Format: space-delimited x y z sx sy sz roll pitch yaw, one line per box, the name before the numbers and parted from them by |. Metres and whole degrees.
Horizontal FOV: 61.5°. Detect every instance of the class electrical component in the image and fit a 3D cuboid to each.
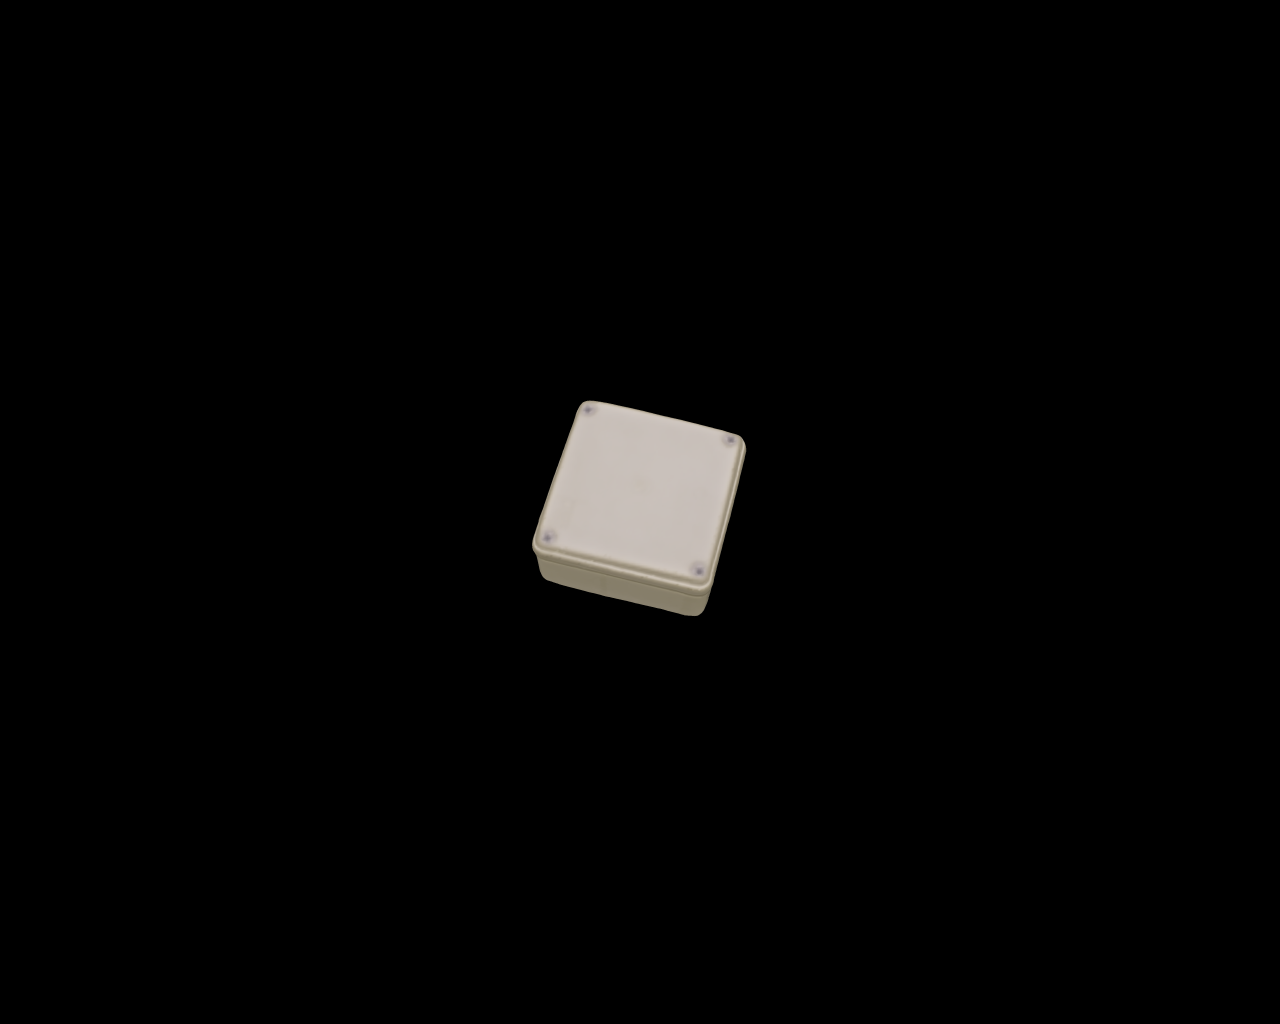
electrical component | 0.001 -0.003 0.650 0.109 0.109 0.056 14 -26 7
